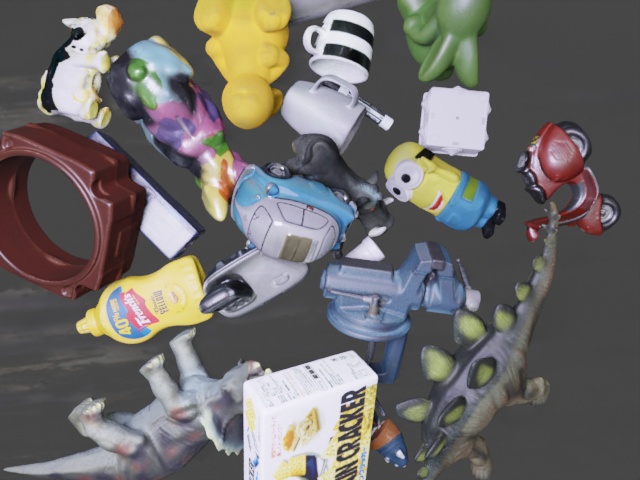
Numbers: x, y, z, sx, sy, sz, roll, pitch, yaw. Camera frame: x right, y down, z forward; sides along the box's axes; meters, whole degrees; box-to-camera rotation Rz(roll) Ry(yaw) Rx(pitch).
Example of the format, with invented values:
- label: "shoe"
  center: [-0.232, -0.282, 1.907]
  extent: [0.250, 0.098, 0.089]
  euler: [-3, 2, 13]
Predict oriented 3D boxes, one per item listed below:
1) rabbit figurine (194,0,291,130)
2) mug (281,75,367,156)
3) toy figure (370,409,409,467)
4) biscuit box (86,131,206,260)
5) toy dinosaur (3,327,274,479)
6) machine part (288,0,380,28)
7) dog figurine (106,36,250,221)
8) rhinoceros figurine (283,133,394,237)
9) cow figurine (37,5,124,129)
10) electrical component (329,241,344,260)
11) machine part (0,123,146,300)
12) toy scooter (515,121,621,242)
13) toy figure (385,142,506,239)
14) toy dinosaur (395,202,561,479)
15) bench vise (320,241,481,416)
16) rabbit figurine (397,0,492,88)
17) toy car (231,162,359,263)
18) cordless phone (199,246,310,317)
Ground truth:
- label: "rabbit figurine"
  center: [-0.100, -0.220, 0.714]
  extent: [0.122, 0.162, 0.173]
  euler: [-2, 70, -6]
- label: "mug"
  center: [0.003, -0.181, 0.748]
  extent: [0.107, 0.109, 0.081]
  euler: [28, 56, 4]
- label: "toy figure"
  center: [0.071, 0.272, 0.791]
  extent: [0.154, 0.064, 0.058]
  euler: [37, 83, -2]
- label: "biscuit box"
  center: [-0.258, -0.063, 0.764]
  extent: [0.059, 0.063, 0.202]
  euler: [-45, 93, 1]
- label: "toy dinosaur"
  center: [-0.226, 0.269, 0.761]
  extent: [0.405, 0.131, 0.192]
  euler: [-36, 93, 6]
- label: "machine part"
  center: [0.018, -0.357, 0.752]
  extent: [0.243, 0.079, 0.079]
  euler: [-18, 93, 0]
- label: "dog figurine"
  center: [-0.166, -0.135, 0.712]
  extent: [0.108, 0.191, 0.219]
  euler: [-38, 78, -6]
- label: "rhinoceros figurine"
  center: [0.031, -0.075, 0.744]
  extent: [0.190, 0.112, 0.073]
  euler: [45, 51, -33]
- label: "cow figurine"
  center: [-0.334, -0.249, 0.753]
  extent: [0.098, 0.068, 0.167]
  euler: [14, 91, 4]
- label: "electrical component"
  center: [-0.002, -0.002, 0.776]
  extent: [0.063, 0.093, 0.021]
  euler: [-3, 52, 24]
- label: "machine part"
  center: [-0.346, -0.037, 0.711]
  extent: [0.202, 0.087, 0.200]
  euler: [24, 115, 8]
- label: "toy scooter"
  center: [0.341, -0.071, 0.778]
  extent: [0.135, 0.075, 0.183]
  euler: [-30, 98, 1]
- label: "toy figure"
  center: [0.175, -0.071, 0.766]
  extent: [0.180, 0.089, 0.082]
  euler: [25, 114, -5]
- label: "toy dinosaur"
  center: [0.222, 0.180, 0.721]
  extent: [0.198, 0.105, 0.471]
  euler: [23, 95, -43]
- label: "bench vise"
  center: [0.104, 0.116, 0.763]
  extent: [0.224, 0.129, 0.240]
  euler: [3, 114, -11]
- label: "rabbit figurine"
  center: [0.168, -0.286, 0.712]
  extent: [0.121, 0.170, 0.159]
  euler: [4, 92, -2]
- label: "toy car"
  center: [-0.035, -0.019, 0.671]
  extent: [0.162, 0.103, 0.109]
  euler: [18, 130, -11]
- label: "cordless phone"
  center: [-0.091, 0.048, 0.715]
  extent: [0.147, 0.184, 0.088]
  euler: [-29, 89, 0]
